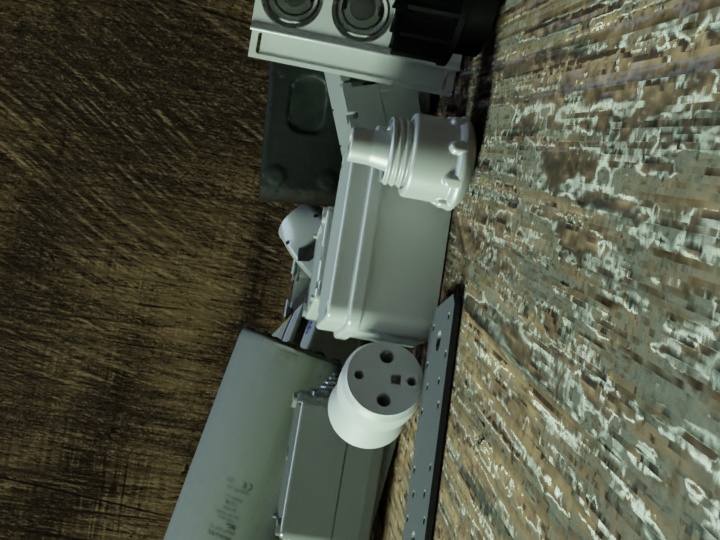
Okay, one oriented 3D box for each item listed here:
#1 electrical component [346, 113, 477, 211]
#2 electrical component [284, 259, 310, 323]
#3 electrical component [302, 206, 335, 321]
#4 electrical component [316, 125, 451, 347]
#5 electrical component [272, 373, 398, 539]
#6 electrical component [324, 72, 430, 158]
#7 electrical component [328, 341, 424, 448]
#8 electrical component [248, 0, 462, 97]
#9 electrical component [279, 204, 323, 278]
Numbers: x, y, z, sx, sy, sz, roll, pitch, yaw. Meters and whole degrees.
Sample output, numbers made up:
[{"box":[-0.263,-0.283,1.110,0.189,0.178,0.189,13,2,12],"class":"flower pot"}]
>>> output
[{"box":[0.025,-0.057,0.537,0.048,0.062,0.048,-170,90,-84],"class":"electrical component"},{"box":[-0.036,0.042,0.965,0.078,0.063,0.121,-115,35,-80],"class":"electrical component"},{"box":[0.000,0.000,0.690,0.096,0.061,0.061,123,155,-77],"class":"electrical component"},{"box":[0.014,-0.017,0.603,0.078,0.057,0.113,132,147,-79],"class":"electrical component"},{"box":[-0.013,0.110,0.634,0.062,0.061,0.096,155,124,-83],"class":"electrical component"},{"box":[0.012,-0.118,0.710,0.050,0.056,0.089,122,137,-75],"class":"electrical component"},{"box":[0.008,0.067,0.577,0.055,0.045,0.045,111,167,-63],"class":"electrical component"},{"box":[0.002,-0.155,0.635,0.063,0.121,0.078,-89,10,-72],"class":"electrical component"},{"box":[-0.016,-0.027,0.898,0.079,0.077,0.043,-43,-26,6],"class":"electrical component"}]
